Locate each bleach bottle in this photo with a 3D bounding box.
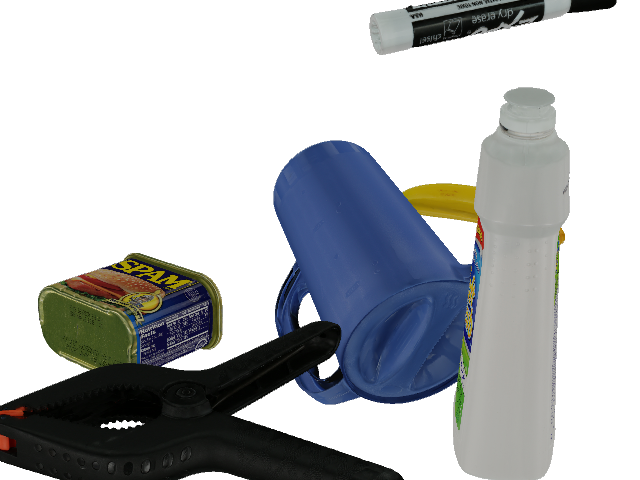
[{"bbox_3d":[0.120,0.025,0.660,0.068,0.251,0.102,3,30,8],"label":"bleach bottle"}]

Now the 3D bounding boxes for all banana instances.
[{"bbox_3d":[0.165,-0.029,1.122,0.198,0.037,0.069,10,39,24],"label":"banana"}]

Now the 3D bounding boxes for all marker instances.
[{"bbox_3d":[0.083,-0.106,0.493,0.121,0.020,0.020,-13,2,-9],"label":"marker"}]

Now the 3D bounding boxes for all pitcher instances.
[{"bbox_3d":[0.034,0.023,0.939,0.149,0.145,0.243,-5,37,-21],"label":"pitcher"}]

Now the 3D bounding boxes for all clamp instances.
[{"bbox_3d":[-0.068,0.091,0.577,0.210,0.036,0.164,0,24,-5],"label":"clamp"}]

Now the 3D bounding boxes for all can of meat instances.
[{"bbox_3d":[-0.134,0.053,0.745,0.102,0.057,0.083,16,24,36],"label":"can of meat"}]
